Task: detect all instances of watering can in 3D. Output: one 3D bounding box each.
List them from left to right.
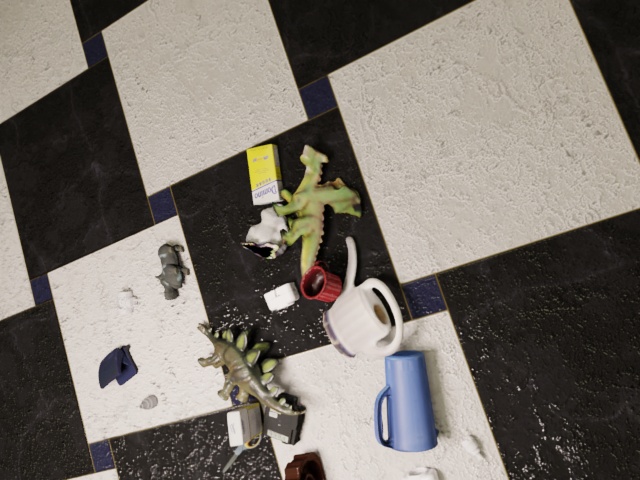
[{"bbox_3d":[0.099,0.181,1.456,0.222,0.103,0.354,-40,60,21],"label":"watering can"}]

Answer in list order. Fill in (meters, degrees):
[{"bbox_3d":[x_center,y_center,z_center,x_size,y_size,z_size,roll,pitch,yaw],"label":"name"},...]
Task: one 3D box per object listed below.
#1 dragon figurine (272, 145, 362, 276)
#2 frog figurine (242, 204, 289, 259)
[{"bbox_3d":[0.005,-0.076,1.501,0.242,0.122,0.412,-20,85,13],"label":"dragon figurine"},{"bbox_3d":[-0.153,-0.029,1.577,0.137,0.120,0.163,-8,51,31],"label":"frog figurine"}]
